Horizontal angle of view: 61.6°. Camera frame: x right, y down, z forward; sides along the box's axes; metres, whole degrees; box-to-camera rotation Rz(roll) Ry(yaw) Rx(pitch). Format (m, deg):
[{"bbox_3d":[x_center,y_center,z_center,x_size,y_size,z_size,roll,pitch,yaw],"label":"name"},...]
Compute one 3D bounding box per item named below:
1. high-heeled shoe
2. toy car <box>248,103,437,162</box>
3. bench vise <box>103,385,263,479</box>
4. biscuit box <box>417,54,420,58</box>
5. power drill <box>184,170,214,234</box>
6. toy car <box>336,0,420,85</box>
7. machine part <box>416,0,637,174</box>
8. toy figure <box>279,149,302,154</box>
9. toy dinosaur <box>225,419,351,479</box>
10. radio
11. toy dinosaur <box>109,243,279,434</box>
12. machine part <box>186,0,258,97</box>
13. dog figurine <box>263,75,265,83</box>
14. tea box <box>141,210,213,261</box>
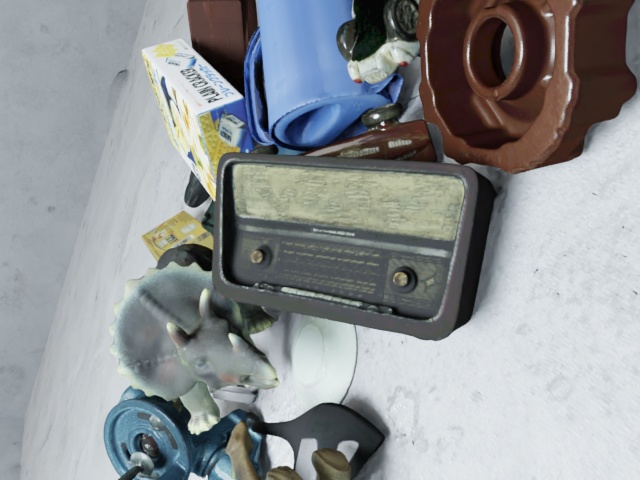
[{"bbox_3d":[-0.002,0.275,0.513,0.145,0.086,0.248,-1,95,28],"label":"high-heeled shoe"},{"bbox_3d":[0.011,-0.067,0.526,0.202,0.053,0.089,-12,104,27],"label":"toy car"},{"bbox_3d":[-0.170,0.258,0.592,0.224,0.240,0.129,42,114,10],"label":"bench vise"},{"bbox_3d":[0.128,-0.276,0.504,0.063,0.059,0.202,26,100,57],"label":"biscuit box"},{"bbox_3d":[-0.164,-0.095,0.900,0.232,0.086,0.207,-55,29,26],"label":"power drill"},{"bbox_3d":[0.064,-0.235,0.480,0.074,0.056,0.201,-4,76,50],"label":"toy car"},{"bbox_3d":[0.134,-0.134,0.380,0.179,0.056,0.179,167,90,-70],"label":"machine part"},{"bbox_3d":[-0.022,-0.127,0.690,0.154,0.064,0.058,-45,5,34],"label":"toy figure"},{"bbox_3d":[0.028,0.319,0.364,0.472,0.105,0.198,47,120,43],"label":"toy dinosaur"},{"bbox_3d":[0.018,0.000,0.451,0.230,0.073,0.131,8,93,29],"label":"radio"},{"bbox_3d":[-0.142,0.071,0.630,0.405,0.131,0.192,-123,9,-64],"label":"toy dinosaur"},{"bbox_3d":[-0.147,-0.329,0.856,0.202,0.087,0.200,-96,4,-56],"label":"machine part"},{"bbox_3d":[-0.025,-0.319,0.751,0.172,0.121,0.190,170,98,-65],"label":"dog figurine"},{"bbox_3d":[-0.243,0.014,0.942,0.098,0.068,0.170,-33,26,-15],"label":"tea box"}]
